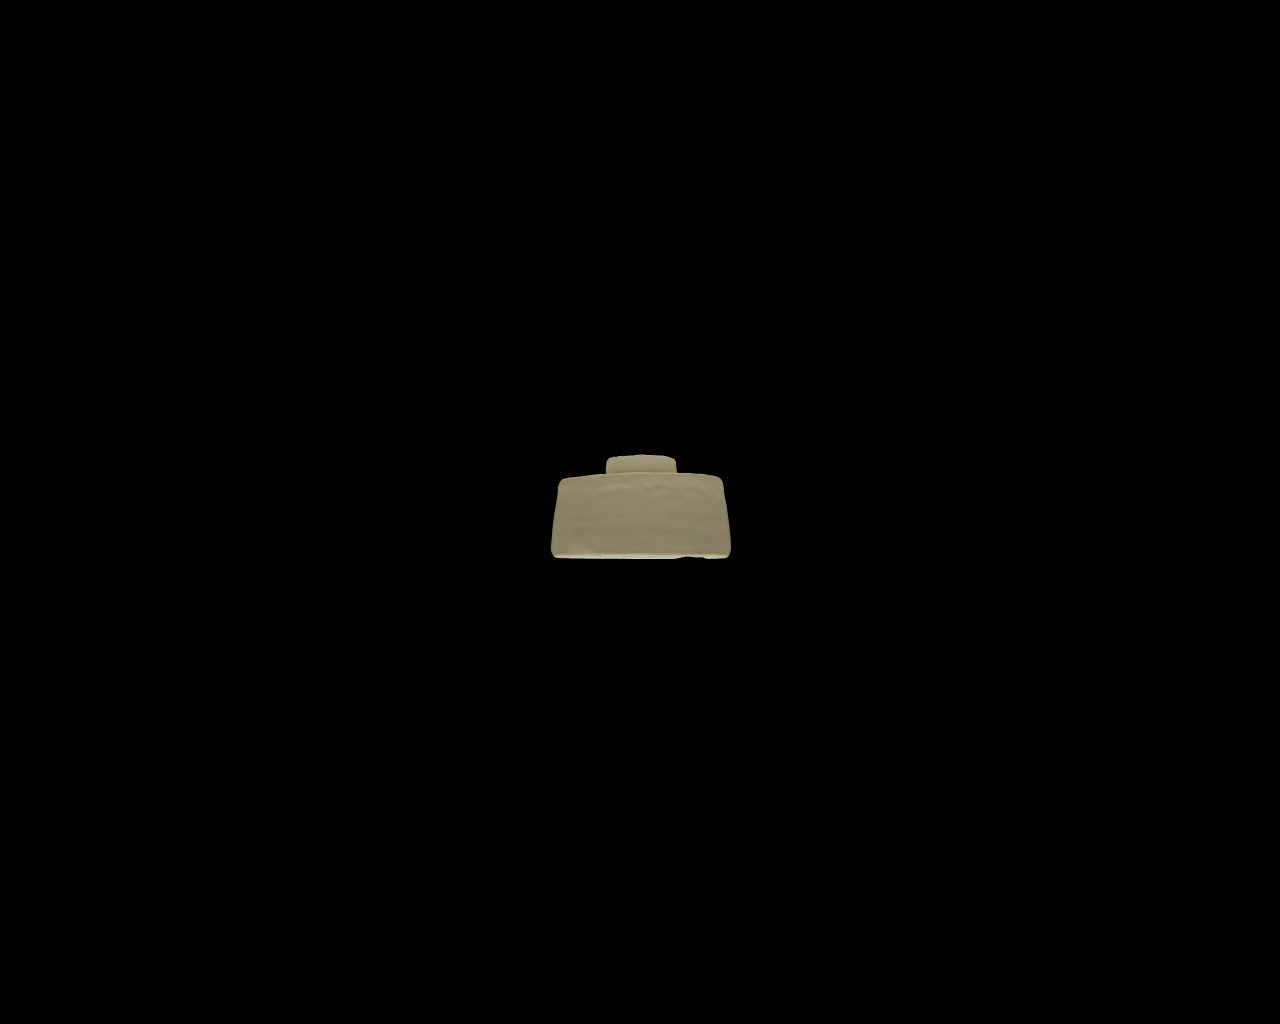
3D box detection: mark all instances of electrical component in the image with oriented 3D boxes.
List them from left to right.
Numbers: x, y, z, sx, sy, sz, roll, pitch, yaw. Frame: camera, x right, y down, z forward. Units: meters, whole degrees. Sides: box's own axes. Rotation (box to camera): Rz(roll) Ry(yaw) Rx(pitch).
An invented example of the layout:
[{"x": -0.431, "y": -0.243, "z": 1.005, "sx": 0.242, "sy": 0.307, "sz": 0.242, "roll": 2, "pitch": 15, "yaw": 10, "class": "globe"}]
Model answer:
[{"x": 0.001, "y": -0.003, "z": 0.650, "sx": 0.108, "sy": 0.060, "sz": 0.108, "roll": 0, "pitch": -3, "yaw": 0, "class": "electrical component"}]
